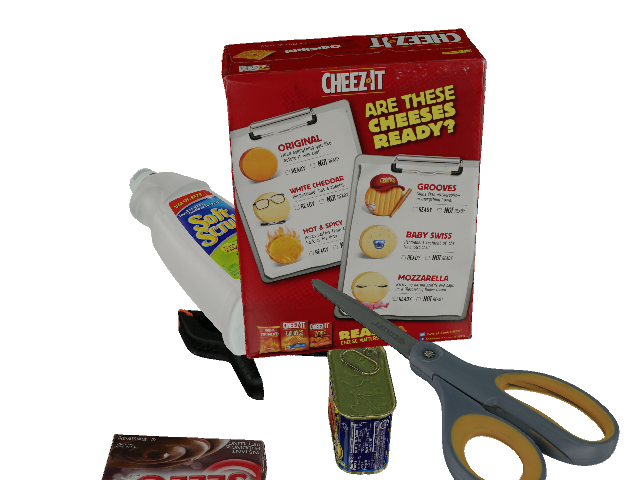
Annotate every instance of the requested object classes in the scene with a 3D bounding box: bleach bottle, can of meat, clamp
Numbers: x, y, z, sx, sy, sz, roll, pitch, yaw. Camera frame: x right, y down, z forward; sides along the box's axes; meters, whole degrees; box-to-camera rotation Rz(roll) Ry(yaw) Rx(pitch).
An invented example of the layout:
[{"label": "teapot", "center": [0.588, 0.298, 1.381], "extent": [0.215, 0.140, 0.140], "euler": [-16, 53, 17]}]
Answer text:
[{"label": "bleach bottle", "center": [-0.106, 0.002, 0.963], "extent": [0.102, 0.068, 0.251], "euler": [-17, 39, -34]}, {"label": "can of meat", "center": [0.037, 0.161, 1.023], "extent": [0.057, 0.084, 0.102], "euler": [-3, 37, -5]}, {"label": "clamp", "center": [-0.093, 0.123, 1.232], "extent": [0.210, 0.036, 0.164], "euler": [14, 21, 29]}]

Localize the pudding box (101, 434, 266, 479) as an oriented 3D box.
[{"label": "pudding box", "center": [-0.096, 0.178, 0.744], "extent": [0.113, 0.039, 0.090], "euler": [1, 27, 1]}]

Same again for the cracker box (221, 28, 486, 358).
[{"label": "cracker box", "center": [0.022, -0.029, 0.728], "extent": [0.164, 0.214, 0.072], "euler": [-5, 30, -4]}]

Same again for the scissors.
[{"label": "scissors", "center": [0.054, 0.078, 0.563], "extent": [0.202, 0.016, 0.096], "euler": [20, 42, 28]}]
